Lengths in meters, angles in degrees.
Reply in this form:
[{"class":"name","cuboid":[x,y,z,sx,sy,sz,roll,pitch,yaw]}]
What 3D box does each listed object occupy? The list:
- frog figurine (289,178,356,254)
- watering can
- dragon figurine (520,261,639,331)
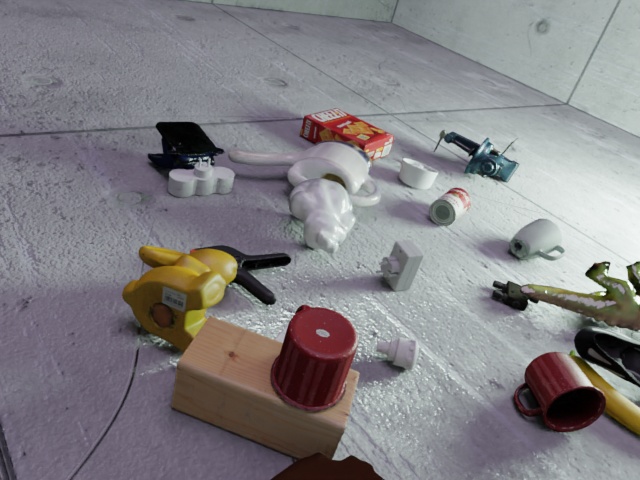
[{"class":"frog figurine","cuboid":[0.003,-0.051,1.010,0.137,0.121,0.162,31,18,-13]},{"class":"watering can","cuboid":[-0.016,-0.170,1.191,0.348,0.102,0.229,22,32,9]},{"class":"dragon figurine","cuboid":[0.600,0.167,0.967,0.411,0.119,0.248,-4,44,-14]}]
